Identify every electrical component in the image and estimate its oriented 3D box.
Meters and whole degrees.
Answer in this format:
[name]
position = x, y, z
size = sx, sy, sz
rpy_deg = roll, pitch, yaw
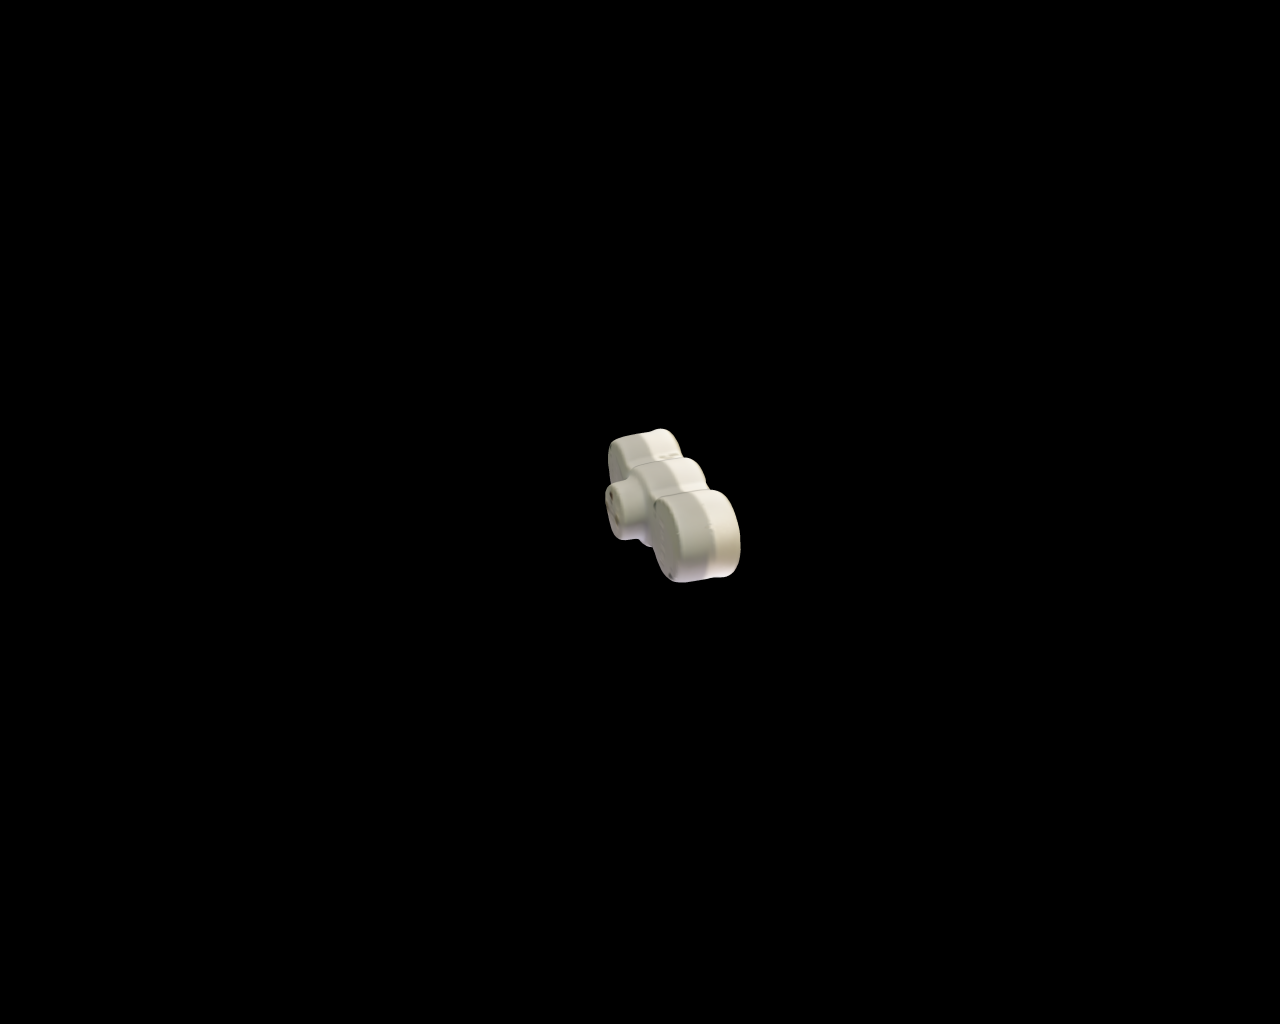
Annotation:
[electrical component]
position = 0.001, -0.003, 0.650
size = 0.074, 0.052, 0.138
rpy_deg = -9, 30, -16
